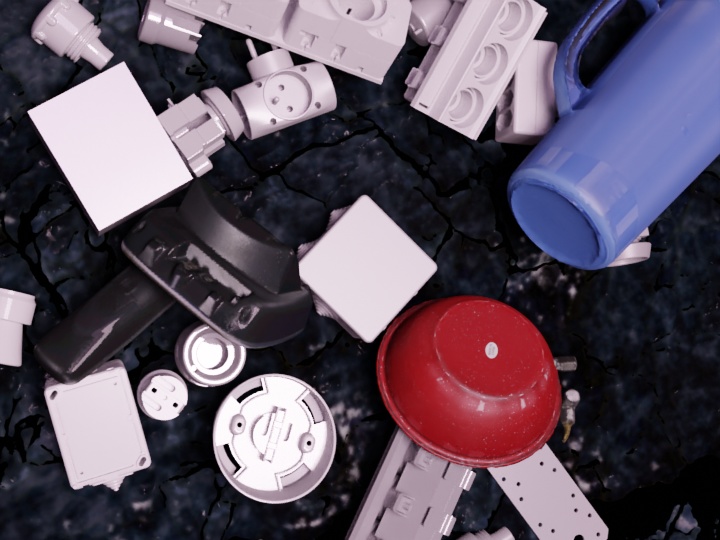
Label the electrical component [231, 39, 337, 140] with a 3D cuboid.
[{"bbox_3d":[-0.070,-0.158,0.891,0.077,0.044,0.079,-22,92,-14],"label":"electrical component"}]

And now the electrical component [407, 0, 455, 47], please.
[{"bbox_3d":[0.072,-0.227,0.933,0.078,0.040,0.040,-35,95,-13],"label":"electrical component"}]

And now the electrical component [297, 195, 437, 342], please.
[{"bbox_3d":[0.000,0.000,0.897,0.100,0.048,0.099,44,78,-8],"label":"electrical component"}]

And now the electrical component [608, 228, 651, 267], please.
[{"bbox_3d":[0.232,-0.034,0.961,0.066,0.048,0.055,-6,81,-14],"label":"electrical component"}]

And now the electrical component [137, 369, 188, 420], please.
[{"bbox_3d":[-0.156,0.100,0.854,0.040,0.046,0.040,1,88,-14],"label":"electrical component"}]

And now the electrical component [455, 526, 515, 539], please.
[{"bbox_3d":[0.102,0.241,0.912,0.062,0.043,0.043,-29,94,-15],"label":"electrical component"}]

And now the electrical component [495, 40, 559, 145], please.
[{"bbox_3d":[0.164,-0.154,0.949,0.076,0.047,0.083,4,86,-14],"label":"electrical component"}]

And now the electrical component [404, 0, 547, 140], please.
[{"bbox_3d":[0.093,-0.181,0.903,0.079,0.063,0.121,20,104,-40],"label":"electrical component"}]

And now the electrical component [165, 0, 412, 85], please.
[{"bbox_3d":[-0.050,-0.240,0.875,0.186,0.060,0.105,18,60,-13],"label":"electrical component"}]

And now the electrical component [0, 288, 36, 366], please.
[{"bbox_3d":[-0.277,0.043,0.827,0.045,0.045,0.055,14,83,-13],"label":"electrical component"}]

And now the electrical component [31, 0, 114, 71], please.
[{"bbox_3d":[-0.226,-0.186,0.855,0.062,0.048,0.048,41,78,-15],"label":"electrical component"}]

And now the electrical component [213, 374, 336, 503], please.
[{"bbox_3d":[-0.071,0.133,0.864,0.099,0.064,0.099,1,87,-14],"label":"electrical component"}]

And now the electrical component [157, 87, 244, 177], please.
[{"bbox_3d":[-0.128,-0.116,0.873,0.055,0.048,0.066,-36,83,-11],"label":"electrical component"}]

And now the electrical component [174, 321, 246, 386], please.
[{"bbox_3d":[-0.119,0.067,0.864,0.055,0.047,0.055,1,86,-14],"label":"electrical component"}]

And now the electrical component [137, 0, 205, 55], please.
[{"bbox_3d":[-0.153,-0.199,0.876,0.046,0.040,0.040,16,83,-19],"label":"electrical component"}]

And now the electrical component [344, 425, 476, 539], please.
[{"bbox_3d":[0.041,0.194,0.883,0.079,0.063,0.121,37,75,-51],"label":"electrical component"}]

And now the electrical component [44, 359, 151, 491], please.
[{"bbox_3d":[-0.203,0.124,0.836,0.062,0.061,0.096,-16,97,-14],"label":"electrical component"}]
